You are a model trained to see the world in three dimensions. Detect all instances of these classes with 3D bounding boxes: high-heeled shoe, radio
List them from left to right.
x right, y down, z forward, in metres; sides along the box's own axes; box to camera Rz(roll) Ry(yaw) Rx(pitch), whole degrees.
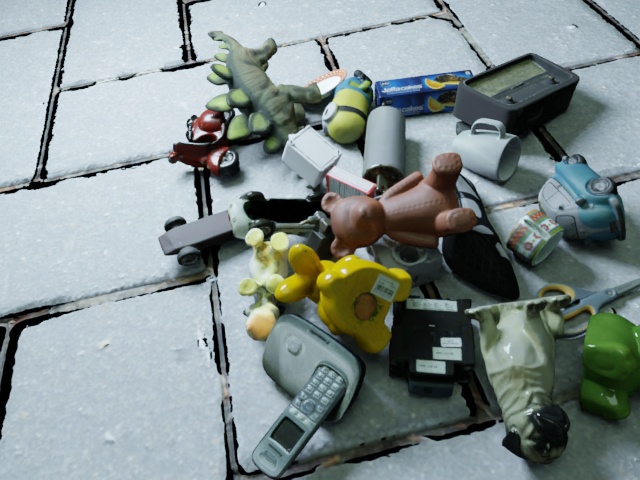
[{"bbox_3d":[0.258,-0.014,0.872,0.145,0.086,0.249,-13,61,-43],"label":"high-heeled shoe"},{"bbox_3d":[0.383,-0.280,1.042,0.229,0.073,0.131,-29,52,-26],"label":"radio"}]

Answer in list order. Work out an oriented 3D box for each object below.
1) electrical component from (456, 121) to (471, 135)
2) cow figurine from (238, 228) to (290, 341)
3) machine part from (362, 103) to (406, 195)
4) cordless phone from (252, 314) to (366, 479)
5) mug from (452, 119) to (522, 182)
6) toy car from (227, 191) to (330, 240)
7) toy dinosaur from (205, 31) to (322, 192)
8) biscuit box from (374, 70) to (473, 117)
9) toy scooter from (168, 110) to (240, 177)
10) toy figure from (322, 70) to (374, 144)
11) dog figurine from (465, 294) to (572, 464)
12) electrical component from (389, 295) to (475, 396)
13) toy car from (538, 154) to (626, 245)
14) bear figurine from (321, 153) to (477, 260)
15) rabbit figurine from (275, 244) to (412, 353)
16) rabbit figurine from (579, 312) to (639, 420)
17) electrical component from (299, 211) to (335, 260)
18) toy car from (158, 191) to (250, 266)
[{"bbox_3d":[0.297,-0.216,1.049,0.063,0.021,0.094,-10,50,-1],"label":"electrical component"},{"bbox_3d":[-0.082,0.075,0.816,0.068,0.098,0.167,4,69,3],"label":"cow figurine"},{"bbox_3d":[0.121,-0.166,0.993,0.079,0.079,0.243,1,49,8],"label":"machine part"},{"bbox_3d":[-0.041,0.202,0.701,0.147,0.088,0.184,30,64,27],"label":"cordless phone"},{"bbox_3d":[0.290,-0.165,0.959,0.107,0.109,0.081,23,59,39],"label":"mug"},{"bbox_3d":[-0.053,-0.038,0.890,0.202,0.056,0.073,-2,54,-28],"label":"toy car"},{"bbox_3d":[-0.104,-0.259,1.052,0.198,0.105,0.472,-27,69,-33],"label":"toy dinosaur"},{"bbox_3d":[0.215,-0.297,1.103,0.203,0.059,0.063,-7,50,1],"label":"biscuit box"},{"bbox_3d":[-0.229,-0.193,1.058,0.135,0.075,0.184,-5,53,-5],"label":"toy scooter"},{"bbox_3d":[0.065,-0.270,1.085,0.089,0.082,0.180,11,49,20],"label":"toy figure"},{"bbox_3d":[0.274,0.173,0.697,0.172,0.121,0.190,-2,80,-44],"label":"dog figurine"},{"bbox_3d":[0.152,0.145,0.740,0.115,0.058,0.134,2,50,12],"label":"electrical component"},{"bbox_3d":[0.404,-0.058,0.855,0.103,0.109,0.162,-25,40,8],"label":"toy car"},{"bbox_3d":[0.105,-0.043,0.776,0.196,0.132,0.120,-7,77,-4],"label":"bear figurine"},{"bbox_3d":[0.018,0.074,0.760,0.162,0.121,0.173,17,2,-21],"label":"rabbit figurine"},{"bbox_3d":[0.423,0.154,0.665,0.170,0.121,0.159,7,28,31],"label":"rabbit figurine"},{"bbox_3d":[-0.002,-0.002,0.861,0.078,0.102,0.045,-23,54,-42],"label":"electrical component"},{"bbox_3d":[-0.172,-0.018,0.919,0.202,0.053,0.089,-22,61,-17],"label":"toy car"}]
